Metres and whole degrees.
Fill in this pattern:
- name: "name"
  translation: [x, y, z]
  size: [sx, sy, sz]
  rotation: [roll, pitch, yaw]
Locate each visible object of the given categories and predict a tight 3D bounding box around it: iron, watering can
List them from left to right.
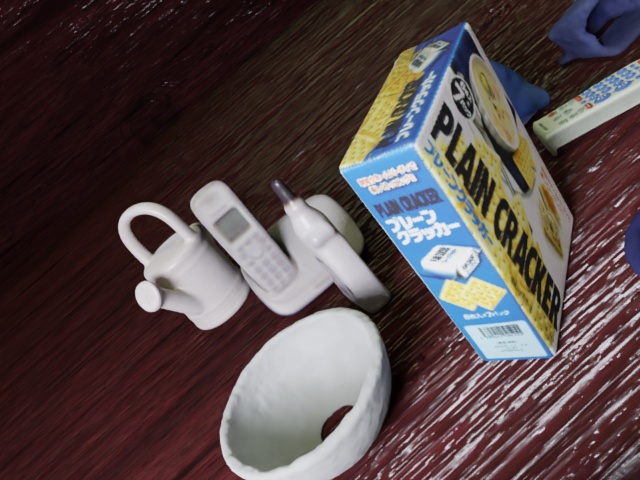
- name: "watering can"
  translation: [-0.193, 0.030, 0.784]
  size: [0.101, 0.194, 0.172]
  rotation: [-36, 27, 7]
- name: "iron"
  translation: [0.153, -0.183, 0.724]
  size: [0.119, 0.142, 0.257]
  rotation: [-44, 27, -8]

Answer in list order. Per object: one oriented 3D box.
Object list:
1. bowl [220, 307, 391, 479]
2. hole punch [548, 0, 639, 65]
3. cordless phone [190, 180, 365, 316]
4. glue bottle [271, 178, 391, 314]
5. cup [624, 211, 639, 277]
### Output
- name: "bowl"
  translation: [0.000, 0.144, 0.492]
  size: [0.167, 0.075, 0.167]
  rotation: [-31, 28, 19]
- name: "hole punch"
  translation: [0.335, -0.281, 0.695]
  size: [0.109, 0.091, 0.100]
  rotation: [-45, 27, -11]
- name: "cordless phone"
  translation: [-0.049, -0.015, 0.677]
  size: [0.147, 0.185, 0.094]
  rotation: [-42, 27, -4]
- name: "glue bottle"
  translation: [0.005, 0.002, 0.593]
  size: [0.037, 0.173, 0.078]
  rotation: [-43, 27, -7]
- name: "cup"
  translation: [0.254, 0.018, 0.333]
  size: [0.117, 0.095, 0.092]
  rotation: [-18, 34, 37]
